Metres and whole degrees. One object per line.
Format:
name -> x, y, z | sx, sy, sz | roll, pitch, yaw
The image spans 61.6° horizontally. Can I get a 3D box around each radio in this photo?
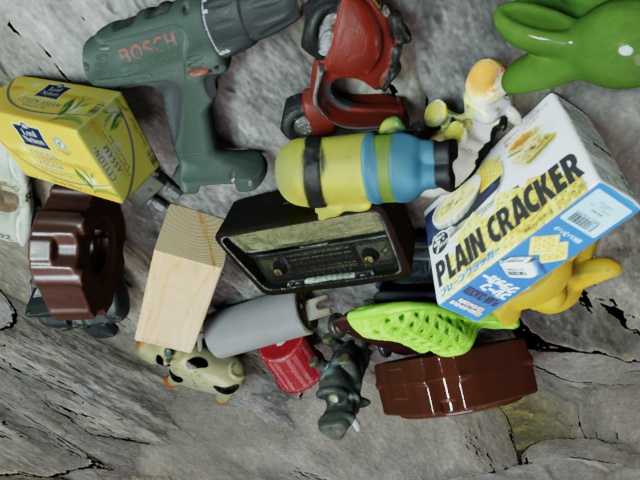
radio -> -0.001, -0.002, 0.676 | 0.230, 0.073, 0.131 | -8, 133, 28

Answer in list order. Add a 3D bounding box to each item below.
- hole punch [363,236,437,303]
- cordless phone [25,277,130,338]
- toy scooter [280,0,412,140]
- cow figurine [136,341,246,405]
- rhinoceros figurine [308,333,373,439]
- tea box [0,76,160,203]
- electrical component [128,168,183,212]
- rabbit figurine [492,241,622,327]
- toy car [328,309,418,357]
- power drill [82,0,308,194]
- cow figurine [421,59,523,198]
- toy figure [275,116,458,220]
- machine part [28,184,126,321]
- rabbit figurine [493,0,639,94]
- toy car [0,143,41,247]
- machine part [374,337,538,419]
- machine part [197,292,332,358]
hole punch -> 0.129, 0.049, 0.746 | 0.142, 0.092, 0.115 | -2, 166, 6
cordless phone -> -0.352, 0.113, 0.850 | 0.147, 0.089, 0.184 | -8, 144, 10
toy scooter -> 0.040, -0.163, 0.541 | 0.135, 0.075, 0.183 | 12, 137, -7
cow figurine -> -0.217, 0.205, 0.913 | 0.195, 0.085, 0.127 | 26, 136, -17
rhinoceros figurine -> 0.035, 0.223, 0.845 | 0.073, 0.190, 0.112 | -14, 113, 22
tea box -> -0.267, -0.109, 0.570 | 0.170, 0.068, 0.098 | 15, 144, 29
electrical component -> -0.227, -0.073, 0.683 | 0.063, 0.021, 0.094 | -33, 123, 31
rabbit figurine -> 0.302, 0.042, 0.718 | 0.162, 0.122, 0.173 | -34, 138, 20
toy car -> 0.095, 0.138, 0.824 | 0.089, 0.053, 0.202 | -15, 149, 38
power drill -> -0.113, -0.148, 0.563 | 0.232, 0.086, 0.207 | -3, 138, 9
cow figurine -> 0.160, -0.113, 0.580 | 0.098, 0.068, 0.167 | 4, 143, -33
toy figure -> 0.043, -0.074, 0.539 | 0.180, 0.082, 0.089 | -1, 155, 23
machine part -> -0.294, 0.011, 0.672 | 0.056, 0.179, 0.179 | 2, 134, -2
rabbit figurine -> 0.225, -0.185, 0.439 | 0.159, 0.170, 0.121 | -14, 131, 15
toy car -> -0.397, -0.072, 0.672 | 0.073, 0.056, 0.201 | 15, 134, -10
machine part -> 0.201, 0.207, 0.807 | 0.201, 0.087, 0.201 | -6, 166, -26
machine part -> -0.092, 0.127, 0.833 | 0.243, 0.079, 0.079 | -19, 130, 22
